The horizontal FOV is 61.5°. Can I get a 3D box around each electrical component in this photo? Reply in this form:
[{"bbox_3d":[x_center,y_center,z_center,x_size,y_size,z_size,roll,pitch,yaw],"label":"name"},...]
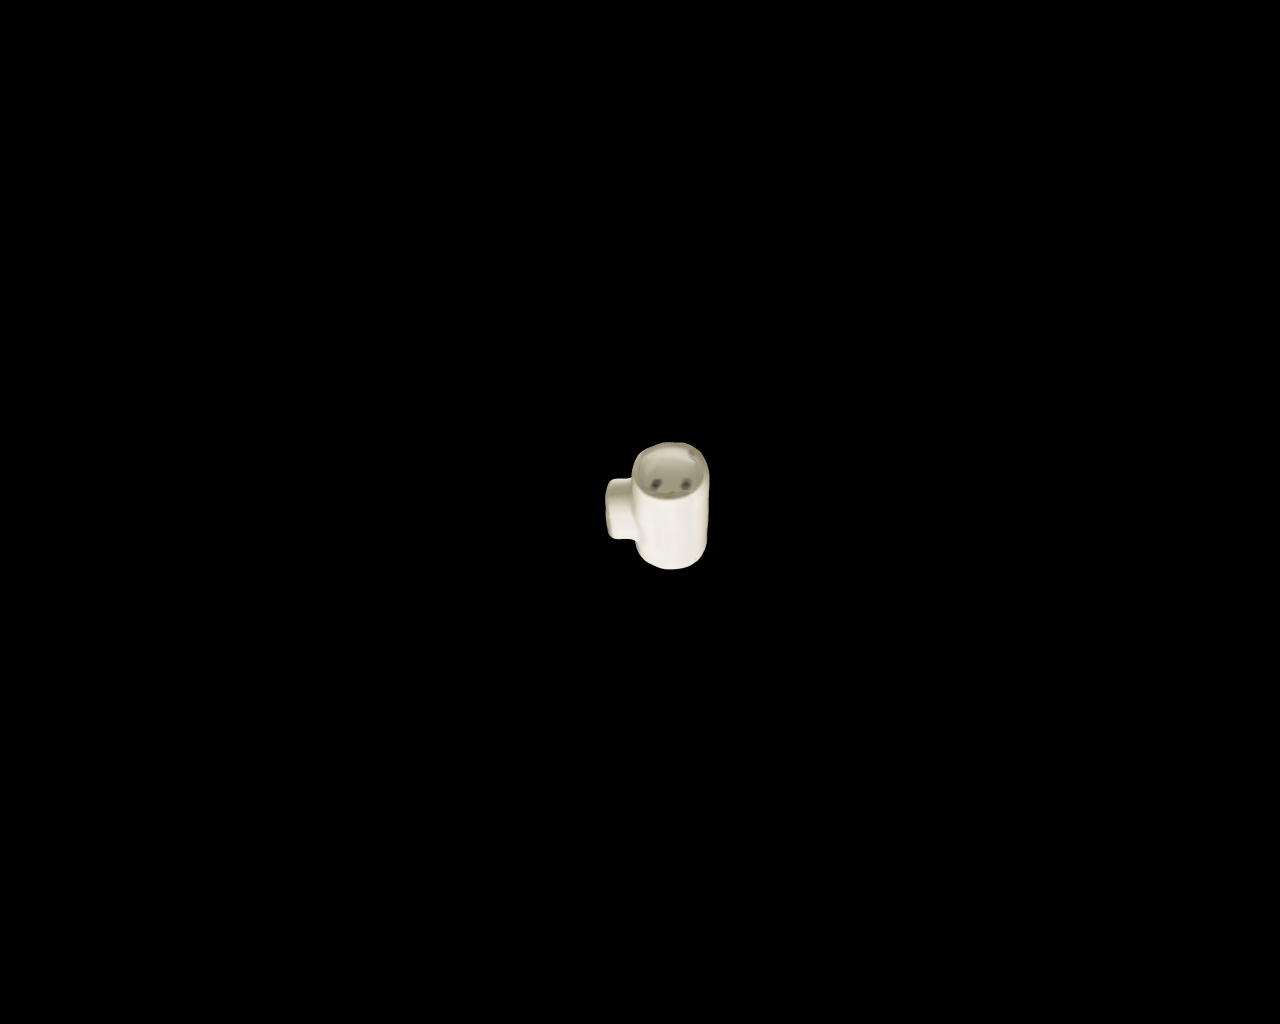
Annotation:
[{"bbox_3d":[0.001,-0.003,0.650,0.079,0.043,0.077,-1,-34,2],"label":"electrical component"}]
